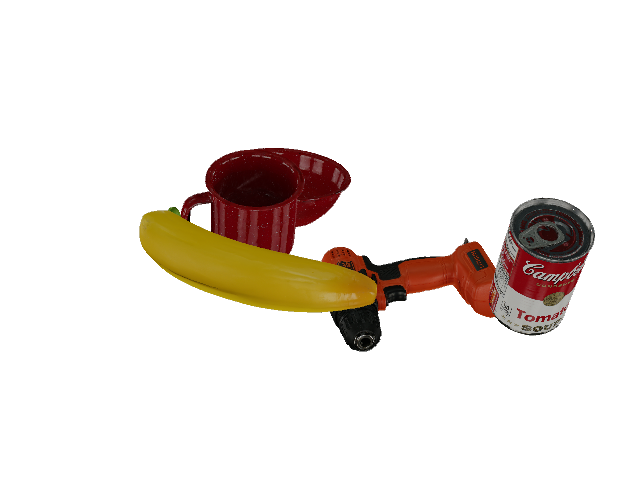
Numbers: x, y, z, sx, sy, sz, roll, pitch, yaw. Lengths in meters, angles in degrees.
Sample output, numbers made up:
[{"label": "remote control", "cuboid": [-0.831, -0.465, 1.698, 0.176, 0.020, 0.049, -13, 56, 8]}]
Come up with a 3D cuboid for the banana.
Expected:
[{"label": "banana", "cuboid": [-0.057, 0.010, 0.695, 0.198, 0.037, 0.069, 22, 37, 37]}]

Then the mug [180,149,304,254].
[{"label": "mug", "cuboid": [-0.075, -0.025, 1.019, 0.117, 0.081, 0.093, -9, 43, -16]}]

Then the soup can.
[{"label": "soup can", "cuboid": [0.182, 0.023, 0.890, 0.068, 0.068, 0.102, 0, -41, -5]}]

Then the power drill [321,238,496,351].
[{"label": "power drill", "cuboid": [0.099, 0.056, 1.166, 0.187, 0.057, 0.184, -4, 28, -7]}]

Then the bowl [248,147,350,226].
[{"label": "bowl", "cuboid": [-0.046, -0.060, 1.306, 0.162, 0.055, 0.162, 5, 26, -3]}]
